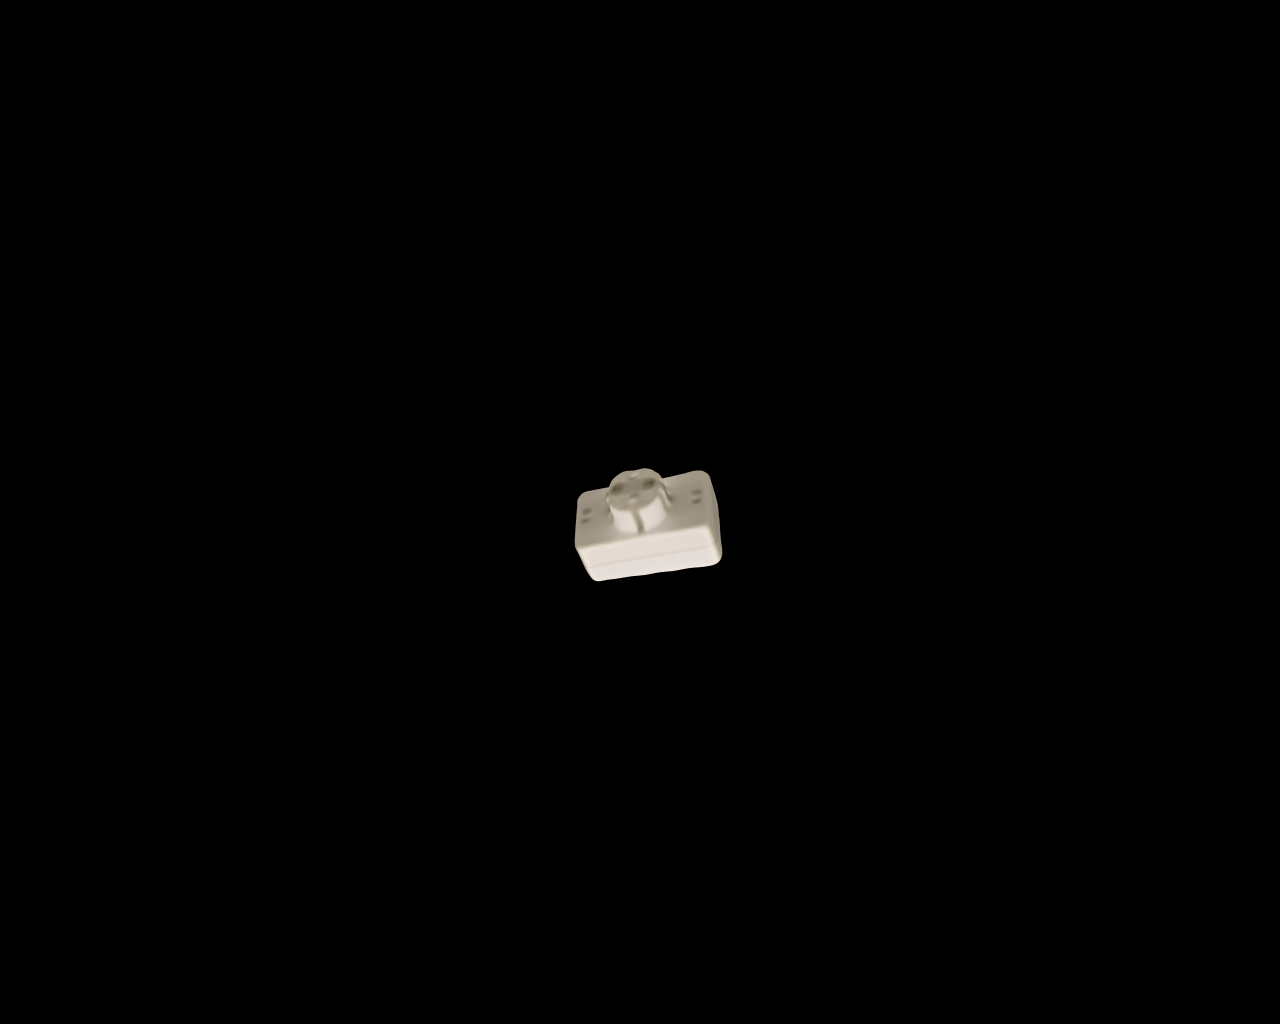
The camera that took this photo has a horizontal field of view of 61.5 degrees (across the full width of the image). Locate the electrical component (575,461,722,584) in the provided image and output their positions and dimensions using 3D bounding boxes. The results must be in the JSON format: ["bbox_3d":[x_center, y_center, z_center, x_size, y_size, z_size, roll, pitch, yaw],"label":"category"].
[{"bbox_3d":[0.001,-0.003,0.650,0.083,0.047,0.075,-10,-43,11],"label":"electrical component"}]
